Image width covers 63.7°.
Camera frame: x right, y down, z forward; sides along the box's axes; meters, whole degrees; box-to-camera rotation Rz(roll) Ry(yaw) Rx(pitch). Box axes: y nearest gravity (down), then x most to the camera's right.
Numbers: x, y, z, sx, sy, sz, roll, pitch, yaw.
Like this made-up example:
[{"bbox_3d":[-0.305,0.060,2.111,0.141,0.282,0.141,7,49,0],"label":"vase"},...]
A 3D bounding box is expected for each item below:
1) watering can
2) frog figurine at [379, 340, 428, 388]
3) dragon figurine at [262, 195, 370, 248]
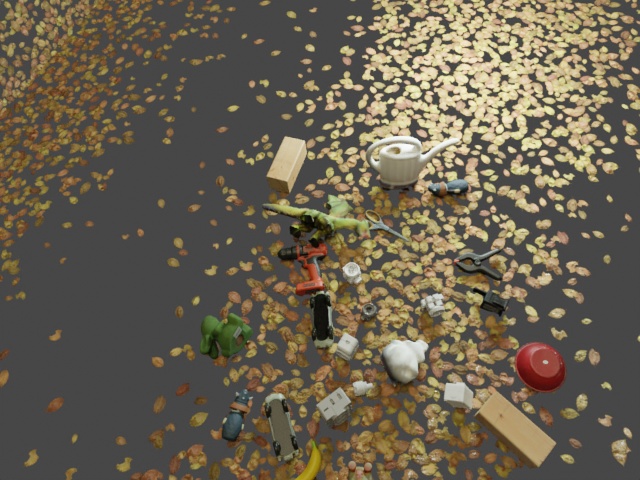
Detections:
[{"bbox_3d":[0.348,-0.298,1.967,0.347,0.219,0.106,-1,44,4],"label":"watering can"},{"bbox_3d":[0.278,0.378,1.648,0.159,0.120,0.140,-29,43,1],"label":"frog figurine"},{"bbox_3d":[0.006,-0.098,1.947,0.414,0.119,0.247,29,41,24],"label":"dragon figurine"}]
